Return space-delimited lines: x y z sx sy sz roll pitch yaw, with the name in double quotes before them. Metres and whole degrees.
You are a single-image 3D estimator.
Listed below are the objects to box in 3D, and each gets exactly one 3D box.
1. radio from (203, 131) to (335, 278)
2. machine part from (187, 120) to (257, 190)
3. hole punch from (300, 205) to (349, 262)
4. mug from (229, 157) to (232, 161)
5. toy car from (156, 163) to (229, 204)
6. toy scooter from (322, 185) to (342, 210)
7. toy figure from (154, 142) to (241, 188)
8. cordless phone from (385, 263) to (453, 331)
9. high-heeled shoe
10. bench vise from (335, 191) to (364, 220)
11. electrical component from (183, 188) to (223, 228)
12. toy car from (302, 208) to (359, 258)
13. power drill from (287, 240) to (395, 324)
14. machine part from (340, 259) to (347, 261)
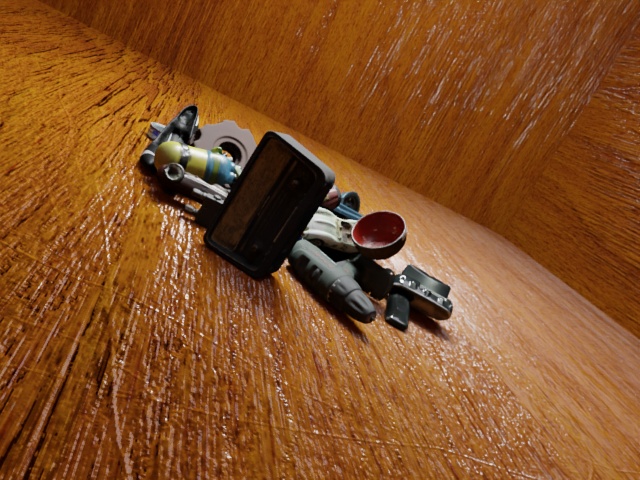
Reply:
"radio" -0.084 -0.055 0.908 0.131 0.229 0.073 37 17 11
"machine part" -0.215 -0.189 1.230 0.179 0.179 0.056 22 -26 -25
"hole punch" -0.002 -0.004 1.190 0.142 0.092 0.116 26 49 -28
"mug" -0.223 -0.167 1.337 0.109 0.080 0.107 -9 24 -24
"toy car" -0.220 -0.090 1.047 0.202 0.053 0.089 25 -23 -10
"toy scooter" -0.045 -0.076 1.256 0.135 0.184 0.075 -18 89 -45
"toy figure" -0.251 -0.156 1.113 0.180 0.089 0.082 10 55 -24
"cordless phone" 0.201 0.142 1.101 0.147 0.088 0.184 30 26 0
"high-heeled shoe" -0.324 -0.229 1.201 0.086 0.145 0.249 26 13 -10
"bench vise" 0.056 -0.074 1.424 0.241 0.128 0.223 26 5 32
"electrical component" -0.202 -0.054 0.999 0.094 0.063 0.021 27 18 -10
"toy car" 0.037 -0.014 1.121 0.201 0.056 0.073 18 56 -37
"power drill" 0.059 0.082 1.025 0.232 0.086 0.207 35 23 31
"machine part" 0.071 0.039 1.249 0.084 0.039 0.139 13 22 -24
